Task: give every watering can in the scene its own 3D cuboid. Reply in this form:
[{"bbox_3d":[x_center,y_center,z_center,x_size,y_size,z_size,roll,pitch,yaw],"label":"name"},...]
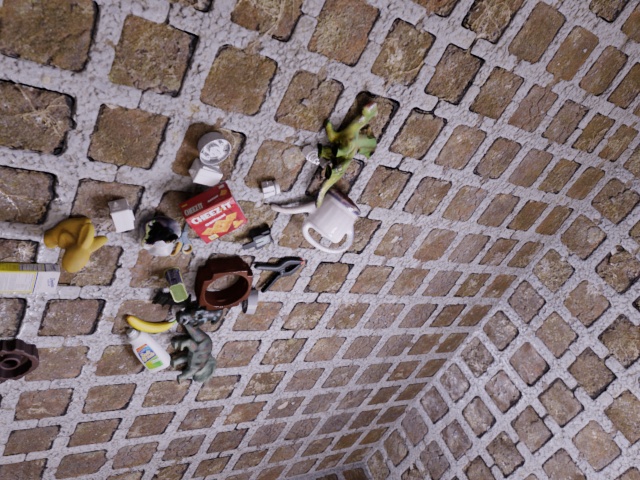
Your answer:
[{"bbox_3d":[0.006,-0.095,1.896,0.344,0.105,0.224,37,91,-23],"label":"watering can"}]

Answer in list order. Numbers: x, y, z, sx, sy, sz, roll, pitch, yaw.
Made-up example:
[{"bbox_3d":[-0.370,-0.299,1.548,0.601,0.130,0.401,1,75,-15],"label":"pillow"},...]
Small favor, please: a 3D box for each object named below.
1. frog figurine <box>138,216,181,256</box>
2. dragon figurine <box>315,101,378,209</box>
[{"bbox_3d":[-0.521,-0.011,1.687,0.138,0.123,0.158,-31,176,-14],"label":"frog figurine"},{"bbox_3d":[0.109,-0.298,1.787,0.244,0.124,0.401,-14,136,-33],"label":"dragon figurine"}]
